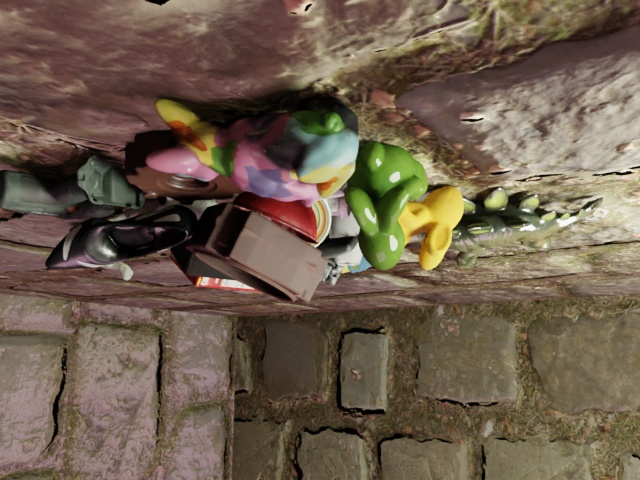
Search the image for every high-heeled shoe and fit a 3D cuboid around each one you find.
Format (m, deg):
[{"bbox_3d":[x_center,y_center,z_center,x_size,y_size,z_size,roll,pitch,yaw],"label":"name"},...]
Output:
[{"bbox_3d":[-0.310,0.010,0.838,0.249,0.086,0.145,-28,-151,-9],"label":"high-heeled shoe"}]

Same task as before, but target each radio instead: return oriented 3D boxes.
[{"bbox_3d":[-0.209,0.028,1.194,0.229,0.073,0.131,12,-161,-41],"label":"radio"}]

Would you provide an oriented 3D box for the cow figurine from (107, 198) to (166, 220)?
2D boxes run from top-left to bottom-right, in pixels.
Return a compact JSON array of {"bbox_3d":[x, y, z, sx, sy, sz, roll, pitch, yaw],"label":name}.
[{"bbox_3d":[-0.350,-0.039,1.024,0.168,0.098,0.068,-6,125,30],"label":"cow figurine"}]

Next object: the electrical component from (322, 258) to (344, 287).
[{"bbox_3d":[-0.004,0.056,1.268,0.115,0.058,0.134,24,-173,-4],"label":"electrical component"}]

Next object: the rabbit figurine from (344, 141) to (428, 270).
[{"bbox_3d":[0.095,-0.045,0.769,0.121,0.170,0.159,-3,168,11],"label":"rabbit figurine"}]

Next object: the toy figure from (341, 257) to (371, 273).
[{"bbox_3d":[0.068,0.043,1.371,0.180,0.089,0.082,-14,167,23],"label":"toy figure"}]

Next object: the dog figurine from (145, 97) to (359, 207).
[{"bbox_3d":[-0.085,-0.112,0.630,0.219,0.108,0.191,8,166,-22],"label":"dog figurine"}]

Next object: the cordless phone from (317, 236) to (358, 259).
[{"bbox_3d":[-0.002,-0.003,1.059,0.184,0.088,0.146,-9,-157,29],"label":"cordless phone"}]

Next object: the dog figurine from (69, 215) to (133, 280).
[{"bbox_3d":[-0.489,-0.007,1.150,0.191,0.121,0.172,14,138,20],"label":"dog figurine"}]

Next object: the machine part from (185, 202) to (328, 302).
[{"bbox_3d":[-0.106,0.025,0.878,0.201,0.087,0.201,33,165,-23],"label":"machine part"}]

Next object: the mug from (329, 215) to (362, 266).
[{"bbox_3d":[0.069,-0.001,1.113,0.110,0.107,0.080,2,169,2],"label":"mug"}]

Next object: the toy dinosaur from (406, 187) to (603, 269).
[{"bbox_3d":[0.292,-0.025,1.033,0.472,0.105,0.198,-14,156,18],"label":"toy dinosaur"}]

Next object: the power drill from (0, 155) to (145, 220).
[{"bbox_3d":[-0.376,-0.078,0.864,0.208,0.086,0.232,0,176,33],"label":"power drill"}]

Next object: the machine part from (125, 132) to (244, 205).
[{"bbox_3d":[-0.193,-0.102,0.785,0.179,0.056,0.179,-1,166,0],"label":"machine part"}]

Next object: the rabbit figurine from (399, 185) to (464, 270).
[{"bbox_3d":[0.169,-0.037,0.917,0.173,0.162,0.121,-16,156,-7],"label":"rabbit figurine"}]
